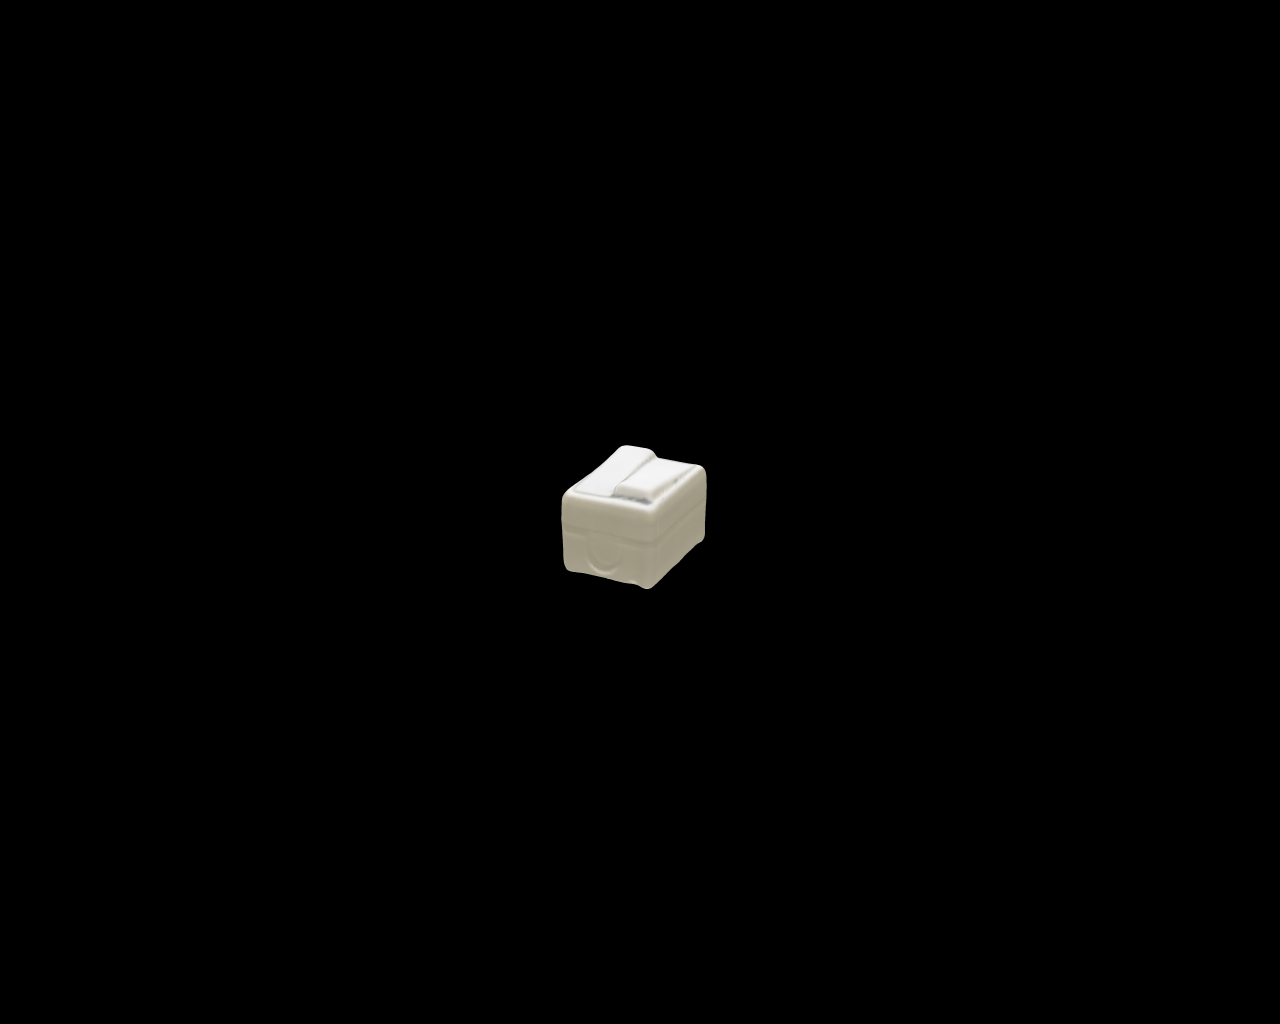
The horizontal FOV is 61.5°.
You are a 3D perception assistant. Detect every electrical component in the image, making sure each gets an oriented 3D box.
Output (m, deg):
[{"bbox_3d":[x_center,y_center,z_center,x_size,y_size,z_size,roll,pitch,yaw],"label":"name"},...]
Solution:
[{"bbox_3d":[0.001,-0.003,0.650,0.062,0.061,0.096,12,27,25],"label":"electrical component"}]
